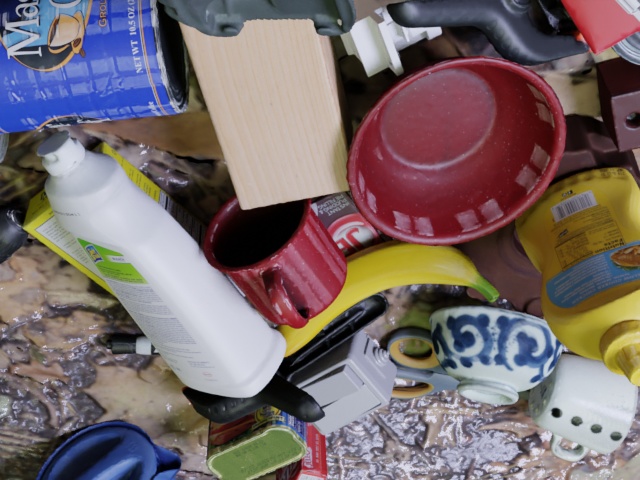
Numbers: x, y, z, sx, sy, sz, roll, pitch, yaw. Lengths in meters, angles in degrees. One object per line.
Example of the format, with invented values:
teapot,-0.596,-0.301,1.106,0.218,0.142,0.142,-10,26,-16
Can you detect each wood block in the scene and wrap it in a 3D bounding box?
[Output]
wood block,-0.038,-0.134,0.753,0.091,0.090,0.206,-10,129,7

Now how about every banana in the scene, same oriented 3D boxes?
banana,0.042,0.041,0.873,0.198,0.069,0.037,-17,171,19

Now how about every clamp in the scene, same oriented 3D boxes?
clamp,0.127,-0.181,0.733,0.171,0.039,0.120,15,92,-34
clamp,-0.038,0.115,0.959,0.210,0.164,0.036,-18,111,42

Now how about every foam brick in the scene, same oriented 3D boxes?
foam brick,0.253,-0.108,0.802,0.078,0.051,0.053,-14,129,11

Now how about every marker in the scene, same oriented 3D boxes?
marker,-0.138,0.099,0.992,0.121,0.020,0.020,1,130,-2

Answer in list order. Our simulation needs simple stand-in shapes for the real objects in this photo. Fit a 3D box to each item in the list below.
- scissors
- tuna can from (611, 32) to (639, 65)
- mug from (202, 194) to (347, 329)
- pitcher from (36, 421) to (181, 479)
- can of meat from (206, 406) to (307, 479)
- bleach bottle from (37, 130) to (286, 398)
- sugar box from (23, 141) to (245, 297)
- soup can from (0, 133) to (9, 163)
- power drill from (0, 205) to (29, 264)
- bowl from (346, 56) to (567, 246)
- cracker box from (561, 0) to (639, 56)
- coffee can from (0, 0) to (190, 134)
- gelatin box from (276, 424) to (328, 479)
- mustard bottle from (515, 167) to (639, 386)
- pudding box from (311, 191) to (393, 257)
scissors,0.142,0.123,1.018,0.201,0.016,0.096,1,130,-2
tuna can,0.243,-0.168,0.764,0.086,0.033,0.086,0,130,0
mug,-0.028,0.020,0.816,0.093,0.117,0.081,-28,130,10
pitcher,-0.193,0.311,1.102,0.149,0.144,0.242,14,143,36
can of meat,-0.059,0.174,1.014,0.102,0.084,0.057,-28,126,21
bleach bottle,-0.128,0.018,0.824,0.103,0.068,0.250,2,137,39
sugar box,-0.149,0.005,0.898,0.093,0.048,0.176,-33,126,23
soup can,-0.292,-0.090,0.800,0.102,0.068,0.068,0,130,-2
power drill,-0.356,-0.013,0.871,0.185,0.057,0.187,-33,123,24
bowl,0.093,-0.074,0.777,0.162,0.055,0.162,-6,130,-8
cracker box,0.224,-0.243,0.659,0.214,0.072,0.164,-29,109,22
coffee can,-0.170,-0.131,0.745,0.140,0.103,0.103,-6,130,4
gelatin box,-0.020,0.231,1.069,0.030,0.073,0.089,14,128,-12
mustard bottle,0.202,0.029,0.757,0.096,0.191,0.058,-24,125,15
pudding box,-0.006,0.001,0.899,0.114,0.039,0.090,-26,126,20
